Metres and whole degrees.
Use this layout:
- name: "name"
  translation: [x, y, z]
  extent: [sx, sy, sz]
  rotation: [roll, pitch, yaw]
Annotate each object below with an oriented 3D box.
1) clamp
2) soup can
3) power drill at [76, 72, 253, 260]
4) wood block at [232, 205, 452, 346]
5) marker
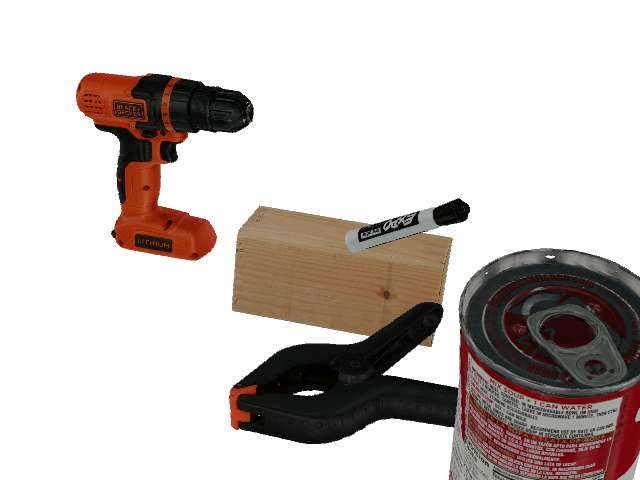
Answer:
- name: "clamp"
  translation: [0.025, 0.085, 0.689]
  extent: [0.171, 0.039, 0.120]
  rotation: [-3, 27, -8]
- name: "soup can"
  translation: [0.080, 0.063, 0.378]
  extent: [0.068, 0.102, 0.068]
  rotation: [-1, 39, 1]
- name: "power drill"
  translation: [-0.149, -0.075, 1.068]
  extent: [0.185, 0.188, 0.057]
  rotation: [10, 31, 20]
- name: "wood block"
  translation: [0.022, 0.035, 1.090]
  extent: [0.206, 0.091, 0.090]
  rotation: [10, 22, 9]
- name: "marker"
  translation: [0.070, -0.012, 0.871]
  extent: [0.121, 0.020, 0.020]
  rotation: [-17, -11, 41]
